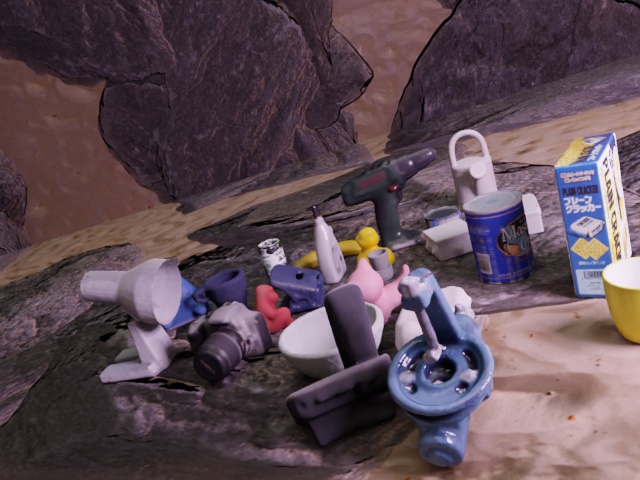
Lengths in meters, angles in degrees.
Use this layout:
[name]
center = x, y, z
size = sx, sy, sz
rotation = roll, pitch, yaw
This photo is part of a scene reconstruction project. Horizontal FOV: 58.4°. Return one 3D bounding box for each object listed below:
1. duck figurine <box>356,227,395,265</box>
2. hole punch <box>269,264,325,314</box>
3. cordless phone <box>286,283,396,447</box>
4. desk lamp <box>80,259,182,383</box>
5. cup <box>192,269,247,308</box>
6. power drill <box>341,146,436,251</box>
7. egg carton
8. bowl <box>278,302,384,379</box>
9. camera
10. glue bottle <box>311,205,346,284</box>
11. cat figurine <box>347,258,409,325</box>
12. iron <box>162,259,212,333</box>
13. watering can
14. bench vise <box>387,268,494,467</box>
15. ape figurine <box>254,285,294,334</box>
[duck figurine]
center = 0.114, 0.015, 1.251
size = 0.078, 0.086, 0.104
rotation = -25, 18, -24
[hole punch]
center = -0.044, 0.090, 1.160
size = 0.101, 0.091, 0.108
rotation = -15, 17, 8
[cordless phone]
center = 0.015, 0.153, 0.738
size = 0.148, 0.185, 0.094
rotation = -22, 18, -14
[desk lamp]
center = -0.344, 0.145, 1.069
size = 0.203, 0.214, 0.118
rotation = -12, 18, 16
[cup]
center = -0.200, 0.125, 1.198
size = 0.118, 0.095, 0.091
rotation = -24, 18, -22
[power drill]
center = 0.172, -0.089, 1.310
size = 0.229, 0.209, 0.075
rotation = -14, 17, 12
[egg carton]
center = 0.173, 0.126, 0.869
size = 0.107, 0.069, 0.150
rotation = -10, 18, 22
[bowl]
center = 0.024, 0.165, 0.884
size = 0.167, 0.075, 0.167
rotation = -16, 17, 5
[camera]
center = -0.178, 0.177, 0.999
size = 0.142, 0.101, 0.137
rotation = -9, 19, 24
[glue bottle]
center = 0.011, 0.004, 1.234
size = 0.037, 0.173, 0.078
rotation = -9, 19, 24
[cat figurine]
center = 0.102, 0.084, 0.989
size = 0.128, 0.118, 0.067
rotation = -18, 17, -4
[iron]
center = -0.331, 0.108, 1.300
size = 0.119, 0.141, 0.257
rotation = -22, 17, -14
[watering can]
center = 0.376, -0.175, 1.405
size = 0.101, 0.194, 0.172
rotation = -21, 17, -13
[bench vise]
center = 0.133, 0.118, 0.672
size = 0.121, 0.220, 0.207
rotation = -14, 17, 11
[ape figurine]
center = -0.096, 0.128, 1.090
size = 0.076, 0.092, 0.077
rotation = -21, 17, -12
